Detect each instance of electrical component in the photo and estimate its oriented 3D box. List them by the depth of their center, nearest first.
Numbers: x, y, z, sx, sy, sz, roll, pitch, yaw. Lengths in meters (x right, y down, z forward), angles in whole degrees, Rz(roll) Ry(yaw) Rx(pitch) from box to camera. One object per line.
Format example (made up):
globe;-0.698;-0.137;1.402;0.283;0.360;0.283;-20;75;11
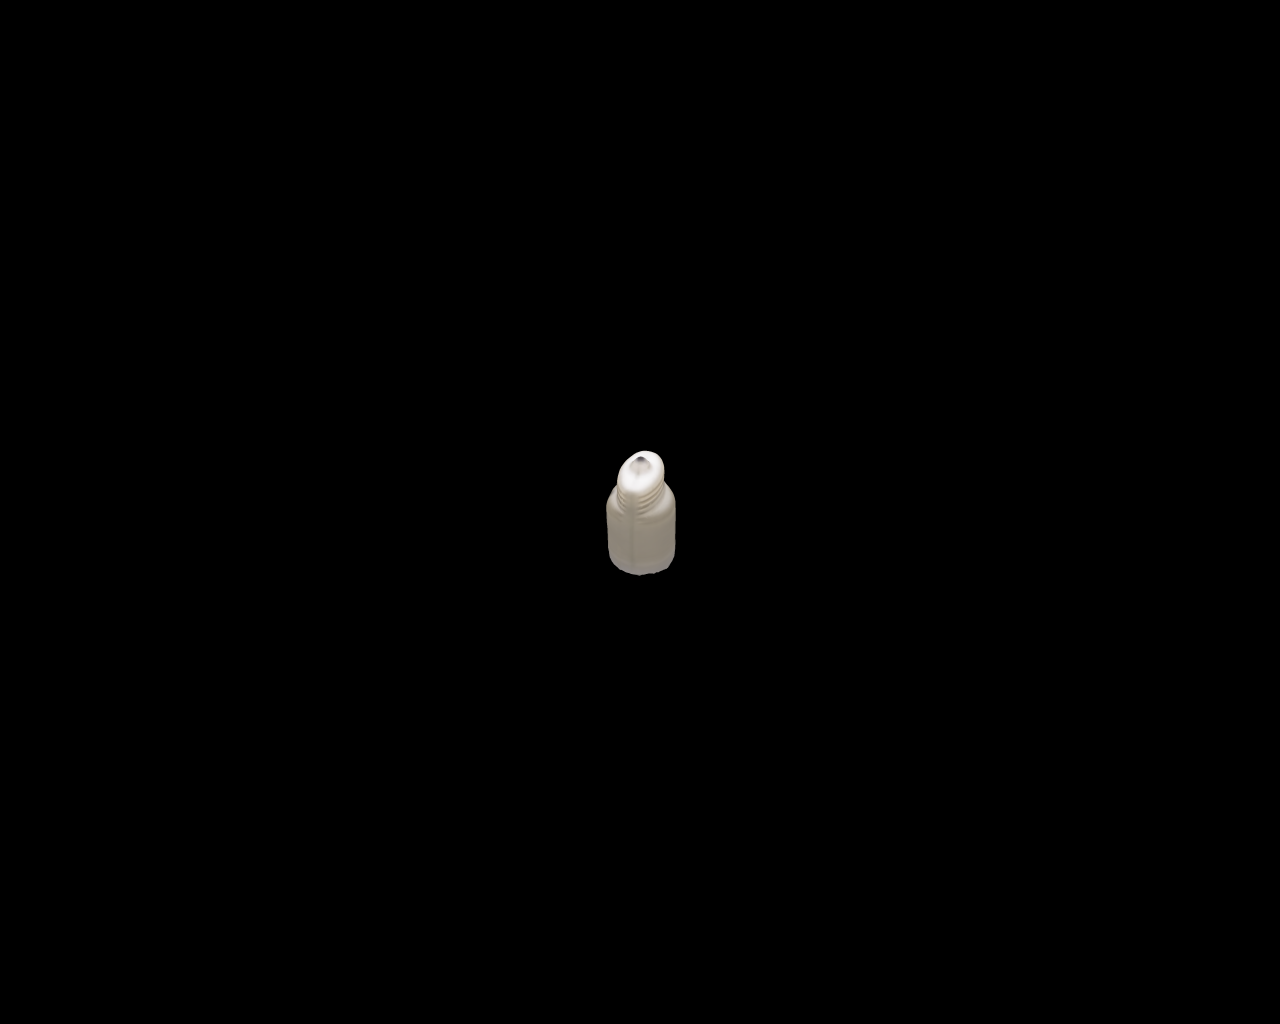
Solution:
electrical component;0.001;-0.003;0.650;0.043;0.080;0.043;0;42;0
